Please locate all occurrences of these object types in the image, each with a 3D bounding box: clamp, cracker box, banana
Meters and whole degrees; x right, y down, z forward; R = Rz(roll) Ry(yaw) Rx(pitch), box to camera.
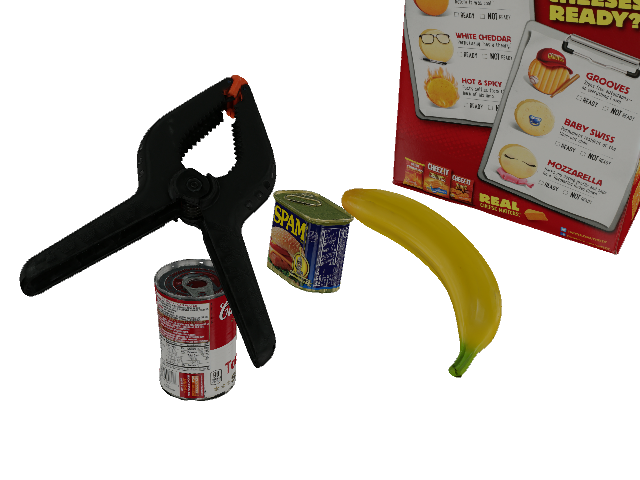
[{"bbox_3d":[-0.077,-0.020,0.707,0.164,0.209,0.036,24,-31,4],"label":"clamp"},{"bbox_3d":[0.137,-0.112,0.674,0.164,0.214,0.072,19,44,20],"label":"cracker box"},{"bbox_3d":[0.086,0.015,0.823,0.069,0.037,0.198,-18,48,-16],"label":"banana"}]

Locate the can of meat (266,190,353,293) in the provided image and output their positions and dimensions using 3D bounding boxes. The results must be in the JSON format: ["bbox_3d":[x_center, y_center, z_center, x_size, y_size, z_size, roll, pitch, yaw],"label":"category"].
[{"bbox_3d":[-0.014,0.001,1.140,0.057,0.084,0.102,-3,21,-31],"label":"can of meat"}]

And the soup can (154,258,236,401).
[{"bbox_3d":[-0.104,0.076,0.899,0.068,0.102,0.068,2,26,-1],"label":"soup can"}]
